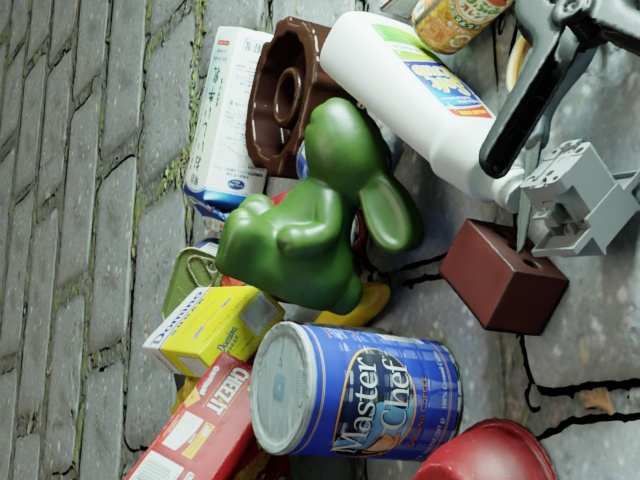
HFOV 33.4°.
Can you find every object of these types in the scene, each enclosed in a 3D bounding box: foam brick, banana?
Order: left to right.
[{"bbox_3d":[0.011,0.100,1.003,0.198,0.037,0.070,-59,30,28],"label":"banana"},{"bbox_3d":[0.134,0.027,0.781,0.078,0.052,0.051,55,130,52],"label":"foam brick"}]

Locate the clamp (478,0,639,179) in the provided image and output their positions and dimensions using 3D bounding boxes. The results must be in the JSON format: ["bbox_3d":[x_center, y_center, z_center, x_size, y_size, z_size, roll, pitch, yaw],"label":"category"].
[{"bbox_3d":[0.170,-0.140,0.726,0.165,0.036,0.210,-27,43,25],"label":"clamp"}]

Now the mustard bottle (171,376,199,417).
[{"bbox_3d":[-0.120,0.219,1.120,0.096,0.058,0.192,-127,28,-53],"label":"mustard bottle"}]

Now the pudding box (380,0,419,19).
[{"bbox_3d":[0.095,-0.265,0.959,0.114,0.039,0.090,-33,54,57],"label":"pudding box"}]

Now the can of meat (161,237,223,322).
[{"bbox_3d":[-0.137,0.052,1.243,0.084,0.057,0.102,-45,-26,-75],"label":"can of meat"}]

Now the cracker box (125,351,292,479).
[{"bbox_3d":[-0.095,0.227,0.961,0.164,0.072,0.214,-53,-24,-31],"label":"cracker box"}]

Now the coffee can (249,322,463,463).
[{"bbox_3d":[0.028,0.124,0.856,0.103,0.140,0.103,-28,57,57],"label":"coffee can"}]

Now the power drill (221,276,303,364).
[{"bbox_3d":[-0.074,0.132,1.134,0.188,0.057,0.184,25,106,61],"label":"power drill"}]

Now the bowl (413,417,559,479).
[{"bbox_3d":[0.106,0.209,0.775,0.162,0.055,0.162,-27,58,57],"label":"bowl"}]

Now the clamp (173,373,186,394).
[{"bbox_3d":[-0.149,0.192,1.240,0.120,0.039,0.171,69,-173,-59],"label":"clamp"}]

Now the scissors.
[{"bbox_3d":[0.165,-0.089,0.747,0.096,0.016,0.201,-41,33,39],"label":"scissors"}]

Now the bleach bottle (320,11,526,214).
[{"bbox_3d":[0.097,-0.100,0.861,0.251,0.102,0.068,52,122,44],"label":"bleach bottle"}]

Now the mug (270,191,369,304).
[{"bbox_3d":[-0.007,0.001,1.029,0.117,0.093,0.081,-21,53,24],"label":"mug"}]

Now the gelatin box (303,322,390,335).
[{"bbox_3d":[0.019,0.113,0.930,0.030,0.089,0.073,34,112,55],"label":"gelatin box"}]

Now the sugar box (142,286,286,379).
[{"bbox_3d":[-0.110,0.090,1.063,0.093,0.048,0.176,-47,20,-21],"label":"sugar box"}]

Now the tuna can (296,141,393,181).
[{"bbox_3d":[0.023,-0.070,0.983,0.086,0.086,0.034,-67,33,25],"label":"tuna can"}]
